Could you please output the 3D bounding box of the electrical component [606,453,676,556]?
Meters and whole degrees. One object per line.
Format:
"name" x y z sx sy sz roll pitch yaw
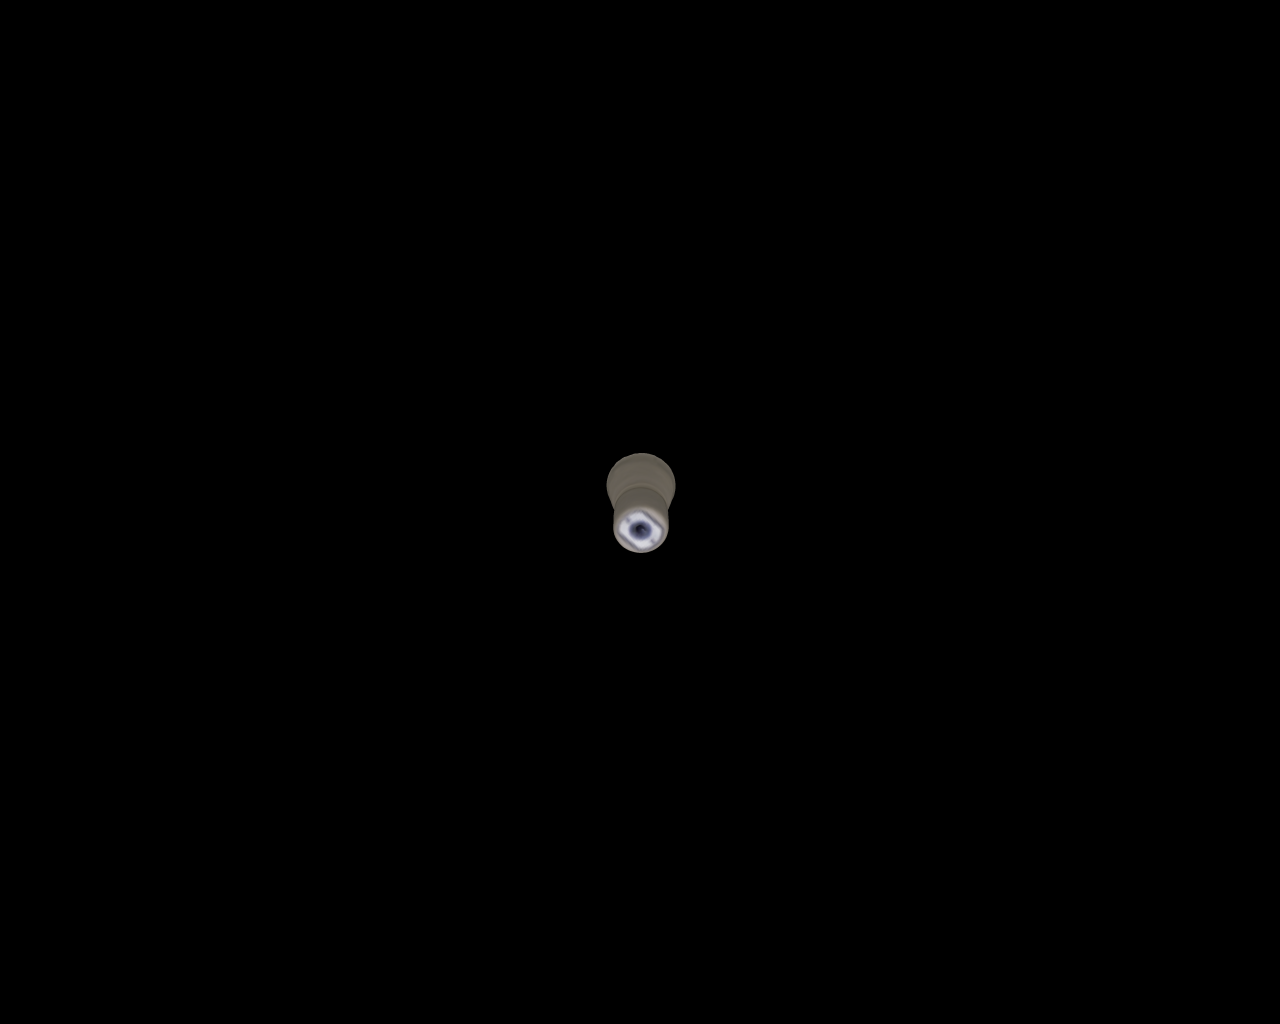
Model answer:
"electrical component" 0.001 -0.003 0.650 0.044 0.044 0.065 0 28 0
